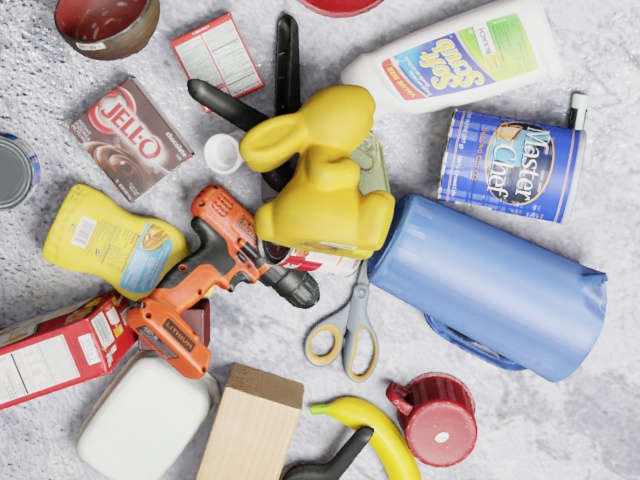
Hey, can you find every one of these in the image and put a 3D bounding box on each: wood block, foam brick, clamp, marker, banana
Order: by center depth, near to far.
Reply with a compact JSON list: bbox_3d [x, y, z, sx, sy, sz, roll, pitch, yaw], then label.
[{"bbox_3d":[-0.050,-0.119,1.145,0.164,0.036,0.210,-34,110,-37],"label":"clamp"},{"bbox_3d":[0.279,-0.101,1.181,0.020,0.020,0.121,7,101,0],"label":"marker"},{"bbox_3d":[-0.166,0.097,1.218,0.078,0.053,0.051,1,101,2],"label":"foam brick"},{"bbox_3d":[-0.091,0.260,1.229,0.090,0.091,0.206,18,101,-2],"label":"wood block"},{"bbox_3d":[0.012,0.280,1.240,0.172,0.039,0.120,-13,100,15],"label":"clamp"},{"bbox_3d":[0.074,0.252,1.252,0.070,0.037,0.198,-34,97,26],"label":"banana"}]

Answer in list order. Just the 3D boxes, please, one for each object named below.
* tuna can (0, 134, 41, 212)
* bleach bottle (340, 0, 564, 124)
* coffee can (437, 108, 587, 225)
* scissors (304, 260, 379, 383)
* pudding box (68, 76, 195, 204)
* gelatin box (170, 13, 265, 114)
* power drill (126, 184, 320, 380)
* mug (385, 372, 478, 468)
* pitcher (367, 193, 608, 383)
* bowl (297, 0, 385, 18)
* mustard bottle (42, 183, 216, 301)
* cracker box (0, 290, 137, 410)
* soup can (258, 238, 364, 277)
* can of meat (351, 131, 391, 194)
[{"bbox_3d":[-0.359,-0.076,1.200,0.086,0.033,0.086,0,101,2],"label":"tuna can"},{"bbox_3d":[0.126,-0.179,1.151,0.251,0.068,0.102,-21,100,8],"label":"bleach bottle"},{"bbox_3d":[0.203,-0.079,1.136,0.140,0.102,0.103,11,101,9],"label":"coffee can"},{"bbox_3d":[0.028,0.067,1.225,0.096,0.016,0.202,-1,101,2],"label":"scissors"},{"bbox_3d":[-0.208,-0.112,1.185,0.090,0.039,0.113,-38,98,8],"label":"pudding box"},{"bbox_3d":[-0.111,-0.193,1.171,0.073,0.030,0.089,-25,99,5],"label":"gelatin box"},{"bbox_3d":[-0.106,0.059,1.166,0.184,0.057,0.187,44,62,-13],"label":"power drill"},{"bbox_3d":[0.125,0.201,1.214,0.117,0.081,0.093,35,100,-5],"label":"mug"},{"bbox_3d":[0.173,0.053,1.155,0.242,0.145,0.149,26,93,-7],"label":"pitcher"},{"bbox_3d":[0.034,-0.308,1.099,0.161,0.055,0.162,-7,109,-21],"label":"bowl"},{"bbox_3d":[-0.206,0.016,1.200,0.191,0.058,0.096,25,89,-3],"label":"mustard bottle"},{"bbox_3d":[-0.320,0.131,1.174,0.214,0.164,0.072,-20,98,5],"label":"cracker box"},{"bbox_3d":[-0.008,0.001,1.164,0.102,0.069,0.068,12,104,-38],"label":"soup can"},{"bbox_3d":[0.044,-0.070,1.162,0.057,0.084,0.102,-10,101,4],"label":"can of meat"}]
